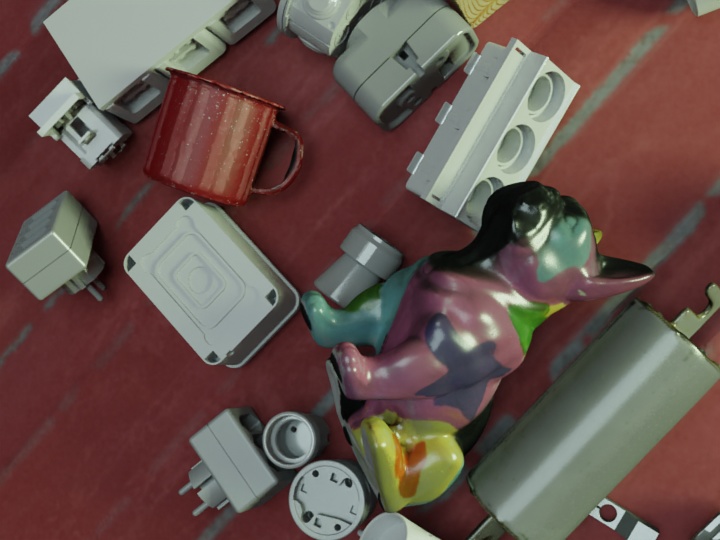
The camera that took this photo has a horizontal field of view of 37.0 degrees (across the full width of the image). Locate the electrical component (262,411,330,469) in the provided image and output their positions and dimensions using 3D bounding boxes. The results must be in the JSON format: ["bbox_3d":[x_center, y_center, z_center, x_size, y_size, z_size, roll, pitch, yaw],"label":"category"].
[{"bbox_3d":[-0.044,0.122,0.778,0.040,0.046,0.040,-2,84,16],"label":"electrical component"}]

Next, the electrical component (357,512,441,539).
[{"bbox_3d":[0.028,0.197,0.741,0.079,0.077,0.043,12,67,53],"label":"electrical component"}]

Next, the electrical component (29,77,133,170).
[{"bbox_3d":[-0.214,-0.113,0.837,0.042,0.081,0.064,-43,98,8],"label":"electrical component"}]

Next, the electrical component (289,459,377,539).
[{"bbox_3d":[-0.017,0.161,0.766,0.055,0.047,0.055,-2,84,16],"label":"electrical component"}]

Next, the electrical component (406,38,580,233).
[{"bbox_3d":[0.089,-0.092,0.748,0.063,0.079,0.121,33,94,45],"label":"electrical component"}]

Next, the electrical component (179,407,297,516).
[{"bbox_3d":[-0.099,0.149,0.790,0.077,0.047,0.065,-39,76,9],"label":"electrical component"}]

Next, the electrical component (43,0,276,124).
[{"bbox_3d":[-0.152,-0.196,0.830,0.150,0.062,0.089,-37,76,10],"label":"electrical component"}]

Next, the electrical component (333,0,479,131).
[{"bbox_3d":[0.030,-0.156,0.780,0.095,0.054,0.059,-43,75,8],"label":"electrical component"}]

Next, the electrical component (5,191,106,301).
[{"bbox_3d":[-0.224,-0.007,0.831,0.047,0.083,0.075,-35,115,10],"label":"electrical component"}]

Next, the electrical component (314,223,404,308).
[{"bbox_3d":[0.000,0.000,0.778,0.045,0.045,0.055,37,95,16],"label":"electrical component"}]

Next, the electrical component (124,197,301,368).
[{"bbox_3d":[-0.108,0.010,0.801,0.078,0.057,0.113,-46,75,7],"label":"electrical component"}]

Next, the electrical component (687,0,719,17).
[{"bbox_3d":[0.253,-0.222,0.728,0.077,0.044,0.079,-19,80,13],"label":"electrical component"}]

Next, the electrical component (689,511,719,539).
[{"bbox_3d":[0.256,0.195,0.681,0.050,0.056,0.089,-46,75,7],"label":"electrical component"}]

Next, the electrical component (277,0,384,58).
[{"bbox_3d":[-0.020,-0.197,0.785,0.051,0.080,0.080,35,95,12],"label":"electrical component"}]
